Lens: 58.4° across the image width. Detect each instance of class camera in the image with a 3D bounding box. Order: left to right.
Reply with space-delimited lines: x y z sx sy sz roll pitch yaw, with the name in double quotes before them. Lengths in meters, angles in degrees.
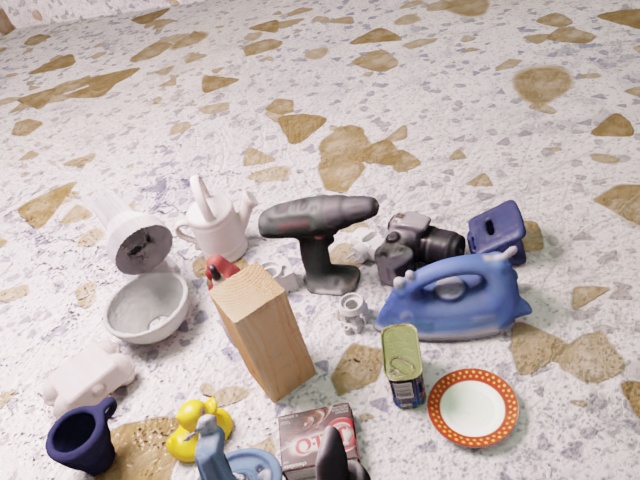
"camera" 0.187 0.012 1.052 0.136 0.101 0.143 13 48 29

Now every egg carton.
"egg carton" -0.401 0.247 0.999 0.107 0.069 0.150 27 56 38

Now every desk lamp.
"desk lamp" -0.369 0.011 1.143 0.118 0.214 0.202 -36 44 -22

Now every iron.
"iron" 0.205 0.082 0.936 0.258 0.142 0.118 -11 41 6

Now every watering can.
"watering can" -0.216 -0.053 1.180 0.173 0.194 0.100 -32 43 -18

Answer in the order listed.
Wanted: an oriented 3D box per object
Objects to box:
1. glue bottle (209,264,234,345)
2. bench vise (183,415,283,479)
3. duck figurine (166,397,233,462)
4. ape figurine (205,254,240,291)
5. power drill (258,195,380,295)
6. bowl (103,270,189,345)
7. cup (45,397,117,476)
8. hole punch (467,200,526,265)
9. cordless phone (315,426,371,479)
"glue bottle" -0.161 0.104 1.002 0.037 0.173 0.078 -8 41 9
"bench vise" -0.097 0.324 0.699 0.121 0.220 0.206 -24 41 -10
"duck figurine" -0.193 0.283 0.879 0.105 0.086 0.077 -32 43 -18
"ape figurine" -0.195 0.064 1.121 0.076 0.092 0.077 -21 41 -6
"power drill" 0.009 0.004 1.035 0.229 0.209 0.075 2 44 19
"bowl" -0.318 0.140 1.088 0.167 0.075 0.167 -9 41 8
"cup" -0.351 0.310 0.892 0.091 0.095 0.118 17 51 33
"hole punch" 0.319 -0.009 1.041 0.101 0.091 0.108 -8 41 9
"cordless phone" 0.007 0.323 0.695 0.094 0.185 0.147 -1 43 17
